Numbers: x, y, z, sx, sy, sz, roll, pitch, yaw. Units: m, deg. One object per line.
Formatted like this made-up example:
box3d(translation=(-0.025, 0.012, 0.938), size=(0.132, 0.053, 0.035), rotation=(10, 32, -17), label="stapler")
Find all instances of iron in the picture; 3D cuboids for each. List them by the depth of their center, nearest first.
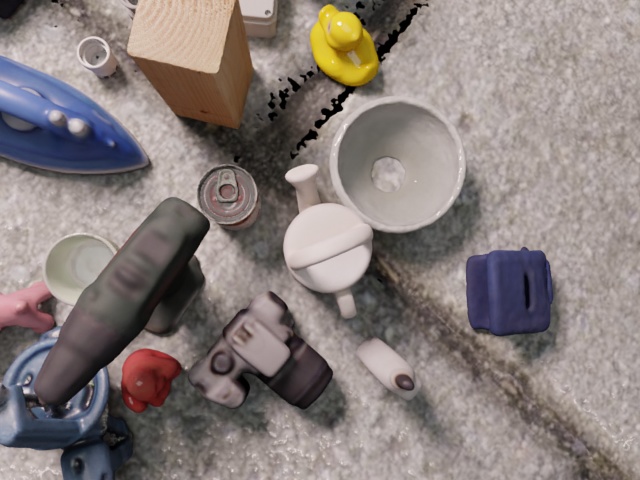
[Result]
box3d(translation=(-0.335, -0.149, 0.664), size=(0.258, 0.141, 0.119), rotation=(20, 86, -2), label="iron")

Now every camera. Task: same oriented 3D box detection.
box3d(translation=(-0.063, 0.151, 0.682), size=(0.137, 0.100, 0.143), rotation=(41, 85, 0), label="camera")

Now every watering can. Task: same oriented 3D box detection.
box3d(translation=(0.004, 0.003, 0.647), size=(0.101, 0.194, 0.173), rotation=(-41, 89, -4), label="watering can")

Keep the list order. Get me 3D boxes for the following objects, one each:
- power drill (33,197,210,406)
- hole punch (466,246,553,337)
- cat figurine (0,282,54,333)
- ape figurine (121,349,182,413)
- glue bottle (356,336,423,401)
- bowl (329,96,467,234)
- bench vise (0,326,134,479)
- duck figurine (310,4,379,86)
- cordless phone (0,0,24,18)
box3d(translation=(-0.196, 0.063, 0.626), size=(0.075, 0.208, 0.230), rotation=(32, 86, 0), label="power drill")
box3d(translation=(0.241, 0.062, 0.709), size=(0.101, 0.091, 0.109), rotation=(-2, 87, -3), label="hole punch")
box3d(translation=(-0.390, 0.086, 0.659), size=(0.128, 0.117, 0.067), rotation=(-8, 87, -3), label="cat figurine")
box3d(translation=(-0.205, 0.167, 0.678), size=(0.078, 0.092, 0.076), rotation=(-27, 88, -4), label="ape figurine")
box3d(translation=(0.085, 0.152, 0.654), size=(0.078, 0.173, 0.037), rotation=(42, 86, 0), label="glue bottle")
box3d(translation=(0.092, -0.090, 0.717), size=(0.167, 0.074, 0.167), rotation=(0, 87, -3), label="bowl")
box3d(translation=(-0.267, 0.194, 0.608), size=(0.121, 0.219, 0.207), rotation=(-37, 89, -4), label="bench vise")
box3d(translation=(0.033, -0.248, 0.718), size=(0.077, 0.086, 0.104), rotation=(-41, 89, -4), label="duck figurine")
box3d(translation=(-0.397, -0.355, 0.651), size=(0.094, 0.185, 0.148), rotation=(35, 86, 0), label="cordless phone")
